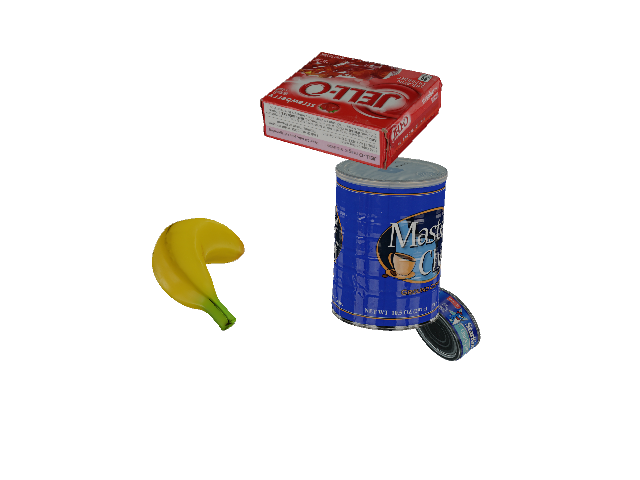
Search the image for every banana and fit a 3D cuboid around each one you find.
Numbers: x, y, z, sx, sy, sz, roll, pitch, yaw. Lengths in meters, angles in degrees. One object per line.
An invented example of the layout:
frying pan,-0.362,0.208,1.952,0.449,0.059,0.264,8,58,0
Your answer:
banana,-0.091,0.015,0.794,0.037,0.069,0.198,-39,13,9

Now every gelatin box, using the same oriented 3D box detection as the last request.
gelatin box,0.020,-0.083,0.657,0.089,0.030,0.073,17,41,27

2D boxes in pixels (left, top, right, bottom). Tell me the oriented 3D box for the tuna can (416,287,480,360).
tuna can,0.147,0.100,1.265,0.033,0.086,0.086,-35,15,-23

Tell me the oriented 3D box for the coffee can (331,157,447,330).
coffee can,0.063,0.001,0.996,0.103,0.140,0.103,1,16,-1
